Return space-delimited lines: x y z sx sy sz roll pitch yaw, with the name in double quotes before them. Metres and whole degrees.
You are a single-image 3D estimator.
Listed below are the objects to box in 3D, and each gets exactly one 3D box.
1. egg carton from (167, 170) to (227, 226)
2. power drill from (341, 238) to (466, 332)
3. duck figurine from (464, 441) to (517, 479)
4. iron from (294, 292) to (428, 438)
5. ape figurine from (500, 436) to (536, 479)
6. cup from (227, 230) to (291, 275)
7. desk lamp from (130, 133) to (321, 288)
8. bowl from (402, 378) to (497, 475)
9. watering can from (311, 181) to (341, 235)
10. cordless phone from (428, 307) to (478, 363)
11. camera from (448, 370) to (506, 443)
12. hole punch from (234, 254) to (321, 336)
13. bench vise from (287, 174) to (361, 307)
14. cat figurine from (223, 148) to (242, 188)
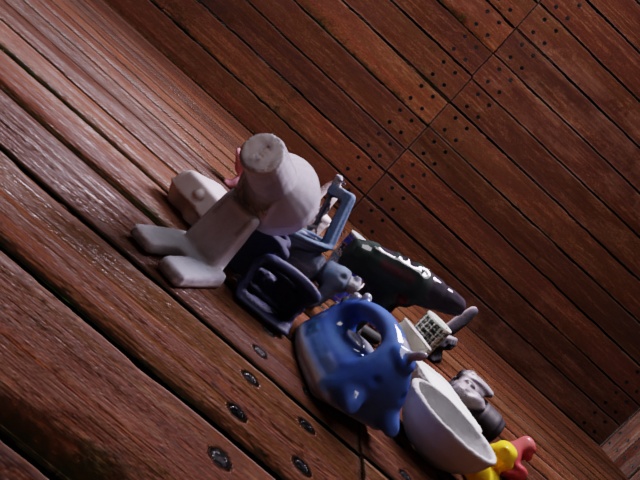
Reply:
"egg carton" -0.184 -0.051 0.952 0.150 0.069 0.107 46 9 25
"power drill" 0.102 0.114 0.962 0.230 0.208 0.075 40 8 -16
"duck figurine" 0.284 0.367 0.941 0.077 0.086 0.105 47 9 29
"iron" 0.051 0.143 0.801 0.119 0.141 0.257 38 9 -30
"ape figurine" 0.379 0.419 1.105 0.076 0.092 0.078 43 8 8
"cup" -0.101 0.018 0.898 0.092 0.095 0.117 33 12 -48
"desk lamp" -0.104 -0.041 0.766 0.118 0.213 0.204 44 8 13
"bowl" 0.180 0.294 0.865 0.167 0.074 0.167 41 8 -7
"watering can" -0.026 -0.068 1.354 0.174 0.194 0.100 35 11 -44
"cordless phone" 0.351 0.242 1.572 0.094 0.185 0.148 45 8 22
"camera" 0.317 0.344 1.170 0.136 0.100 0.143 44 8 10
"hole punch" -0.062 0.067 0.840 0.109 0.091 0.101 41 8 -13
"bench vise" 0.009 0.001 1.068 0.208 0.219 0.121 41 8 -13
"cat figurine" -0.175 -0.164 1.423 0.127 0.117 0.067 46 9 24
